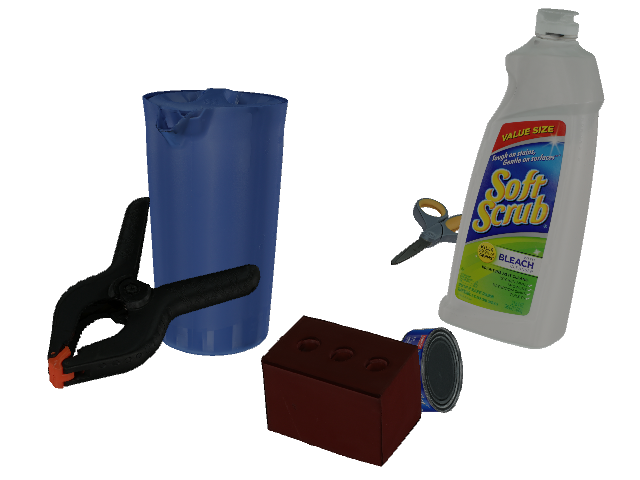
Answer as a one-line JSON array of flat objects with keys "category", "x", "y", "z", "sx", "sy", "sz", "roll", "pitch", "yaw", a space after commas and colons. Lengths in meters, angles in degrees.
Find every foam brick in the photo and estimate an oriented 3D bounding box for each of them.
[{"category": "foam brick", "x": 0.013, "y": 0.085, "z": 0.613, "sx": 0.078, "sy": 0.051, "sz": 0.052, "roll": 13, "pitch": 32, "yaw": 26}]

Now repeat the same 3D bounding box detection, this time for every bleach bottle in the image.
[{"category": "bleach bottle", "x": 0.156, "y": -0.049, "z": 0.814, "sx": 0.103, "sy": 0.251, "sz": 0.067, "roll": 17, "pitch": 21, "yaw": 33}]

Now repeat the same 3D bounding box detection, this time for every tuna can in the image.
[{"category": "tuna can", "x": 0.110, "y": 0.131, "z": 1.081, "sx": 0.034, "sy": 0.086, "sz": 0.086, "roll": -6, "pitch": -3, "yaw": 33}]

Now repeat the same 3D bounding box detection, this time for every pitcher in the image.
[{"category": "pitcher", "x": -0.095, "y": -0.023, "z": 1.017, "sx": 0.149, "sy": 0.243, "sz": 0.145, "roll": -3, "pitch": 16, "yaw": -20}]

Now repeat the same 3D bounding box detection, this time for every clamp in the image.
[{"category": "clamp", "x": -0.141, "y": 0.036, "z": 0.776, "sx": 0.120, "sy": 0.039, "sz": 0.171, "roll": 35, "pitch": 50, "yaw": 26}]

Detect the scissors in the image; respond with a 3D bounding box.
[{"category": "scissors", "x": 0.114, "y": -0.013, "z": 1.228, "sx": 0.201, "sy": 0.016, "sz": 0.096, "roll": -12, "pitch": 40, "yaw": -46}]
